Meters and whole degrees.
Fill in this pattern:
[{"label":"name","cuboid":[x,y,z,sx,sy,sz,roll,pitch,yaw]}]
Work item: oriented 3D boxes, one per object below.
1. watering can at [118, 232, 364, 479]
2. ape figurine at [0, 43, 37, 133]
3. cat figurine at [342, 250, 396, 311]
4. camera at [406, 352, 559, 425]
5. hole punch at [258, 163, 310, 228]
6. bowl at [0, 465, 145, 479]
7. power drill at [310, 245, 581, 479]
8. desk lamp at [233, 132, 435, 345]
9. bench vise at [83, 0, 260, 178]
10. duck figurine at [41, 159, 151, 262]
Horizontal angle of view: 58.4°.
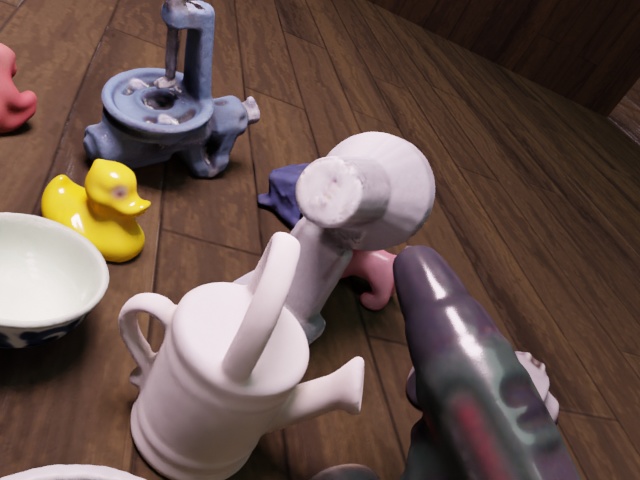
[{"label":"watering can","cuboid":[-0.051,0.079,0.406,0.173,0.194,0.100,14,35,-26]},{"label":"ape figurine","cuboid":[-0.343,-0.165,0.605,0.078,0.092,0.076,28,31,-5]},{"label":"cat figurine","cuboid":[0.055,0.002,0.680,0.127,0.117,0.067,34,31,6]},{"label":"camera","cuboid":[0.159,0.161,0.557,0.143,0.100,0.137,37,32,10]},{"label":"hole punch","cuboid":[-0.010,-0.069,0.752,0.101,0.091,0.109,41,33,17]},{"label":"bowl","cuboid":[-0.131,0.203,0.277,0.168,0.074,0.167,22,32,-14]},{"label":"power drill","cuboid":[0.073,0.148,0.399,0.076,0.208,0.229,2,41,-39]},{"label":"desk lamp","cuboid":[0.005,0.002,0.545,0.117,0.213,0.204,38,32,13]},{"label":"bench vise","cuboid":[-0.155,-0.181,0.663,0.121,0.219,0.208,38,32,13]},{"label":"duck figurine","cuboid":[-0.208,-0.039,0.545,0.104,0.086,0.077,31,31,0]}]
